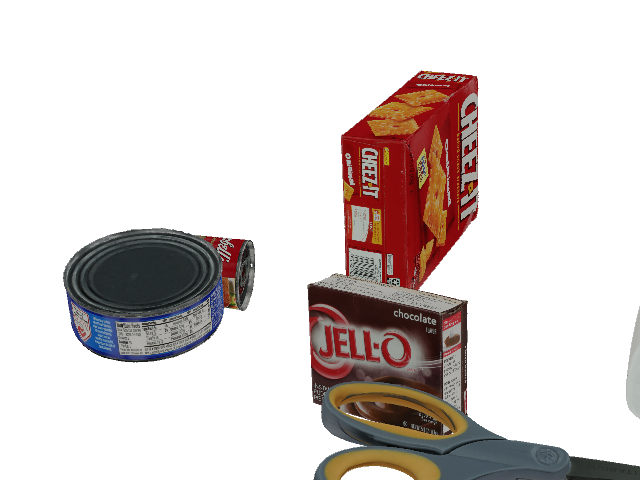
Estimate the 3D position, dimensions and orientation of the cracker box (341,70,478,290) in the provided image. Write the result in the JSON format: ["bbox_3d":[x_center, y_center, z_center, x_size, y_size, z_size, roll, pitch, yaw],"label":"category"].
[{"bbox_3d":[0.094,-0.058,1.044,0.072,0.164,0.213,9,27,24],"label":"cracker box"}]

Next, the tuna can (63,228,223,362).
[{"bbox_3d":[-0.096,0.029,0.586,0.086,0.034,0.086,0,32,0],"label":"tuna can"}]

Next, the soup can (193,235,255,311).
[{"bbox_3d":[-0.119,0.029,1.017,0.102,0.068,0.068,5,1,9],"label":"soup can"}]

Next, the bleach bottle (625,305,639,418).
[{"bbox_3d":[0.281,0.055,0.760,0.103,0.068,0.250,11,22,19],"label":"bleach bottle"}]

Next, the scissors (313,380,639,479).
[{"bbox_3d":[0.085,0.107,0.462,0.202,0.016,0.096,15,32,23],"label":"scissors"}]

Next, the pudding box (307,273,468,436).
[{"bbox_3d":[0.045,0.076,0.727,0.114,0.090,0.039,9,21,35],"label":"pudding box"}]
